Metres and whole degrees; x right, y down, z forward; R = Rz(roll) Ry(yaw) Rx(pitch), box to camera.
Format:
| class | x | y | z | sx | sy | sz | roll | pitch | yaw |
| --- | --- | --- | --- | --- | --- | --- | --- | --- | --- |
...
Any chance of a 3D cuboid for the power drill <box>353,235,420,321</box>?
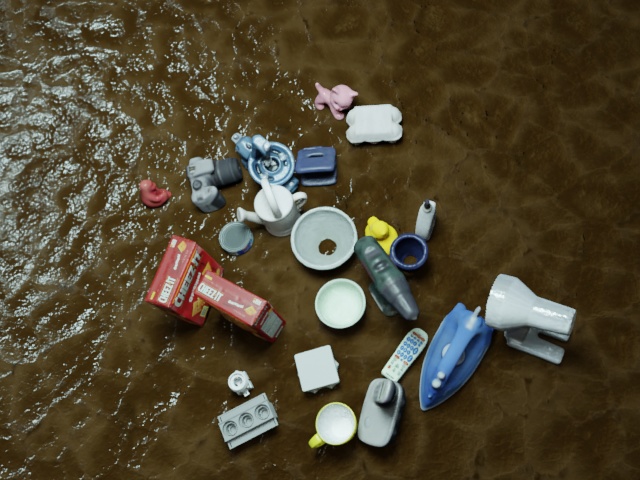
| class | x | y | z | sx | sy | sz | roll | pitch | yaw |
| --- | --- | --- | --- | --- | --- | --- | --- | --- | --- |
| power drill | 0.158 | 0.105 | 1.314 | 0.075 | 0.209 | 0.229 | -31 | 69 | -3 |

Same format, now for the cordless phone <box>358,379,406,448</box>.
| class | x | y | z | sx | sy | sz | roll | pitch | yaw |
| --- | --- | --- | --- | --- | --- | --- | --- | --- | --- |
| cordless phone | 0.131 | 0.369 | 1.234 | 0.094 | 0.185 | 0.148 | 11 | 72 | 13 |

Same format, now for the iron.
| class | x | y | z | sx | sy | sz | roll | pitch | yaw |
| --- | --- | --- | --- | --- | --- | --- | --- | --- | --- |
| iron | 0.294 | 0.262 | 1.272 | 0.118 | 0.141 | 0.258 | 28 | 77 | 17 |

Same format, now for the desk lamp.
| class | x | y | z | sx | sy | sz | roll | pitch | yaw |
| --- | --- | --- | --- | --- | --- | --- | --- | --- | --- |
| desk lamp | 0.457 | 0.170 | 1.242 | 0.203 | 0.214 | 0.118 | 20 | 74 | 15 |

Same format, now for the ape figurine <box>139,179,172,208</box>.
| class | x | y | z | sx | sy | sz | roll | pitch | yaw |
| --- | --- | --- | --- | --- | --- | --- | --- | --- | --- |
| ape figurine | -0.458 | -0.133 | 1.554 | 0.076 | 0.092 | 0.077 | -35 | 69 | -5 |

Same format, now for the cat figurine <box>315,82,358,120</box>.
| class | x | y | z | sx | sy | sz | roll | pitch | yaw |
| --- | --- | --- | --- | --- | --- | --- | --- | --- | --- |
| cat figurine | 0.041 | -0.392 | 1.559 | 0.127 | 0.118 | 0.067 | 30 | 77 | 17 |

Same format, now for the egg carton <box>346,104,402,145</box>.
| class | x | y | z | sx | sy | sz | roll | pitch | yaw |
| --- | --- | --- | --- | --- | --- | --- | --- | --- | --- |
| egg carton | 0.145 | -0.309 | 1.540 | 0.150 | 0.069 | 0.107 | -3 | 70 | 8 |

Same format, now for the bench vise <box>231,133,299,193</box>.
| class | x | y | z | sx | sy | sz | roll | pitch | yaw |
| --- | --- | --- | --- | --- | --- | --- | --- | --- | --- |
| bench vise | -0.160 | -0.213 | 1.470 | 0.207 | 0.220 | 0.121 | 20 | 74 | 15 |

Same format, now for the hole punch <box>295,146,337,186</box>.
| class | x | y | z | sx | sy | sz | roll | pitch | yaw |
| --- | --- | --- | --- | --- | --- | --- | --- | --- | --- |
| hole punch | -0.011 | -0.205 | 1.514 | 0.108 | 0.091 | 0.101 | -4 | 70 | 7 |

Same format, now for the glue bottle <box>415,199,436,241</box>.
| class | x | y | z | sx | sy | sz | roll | pitch | yaw |
| --- | --- | --- | --- | --- | --- | --- | --- | --- | --- |
| glue bottle | 0.257 | -0.061 | 1.377 | 0.037 | 0.173 | 0.078 | 18 | 74 | 15 |

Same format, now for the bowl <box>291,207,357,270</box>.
| class | x | y | z | sx | sy | sz | roll | pitch | yaw |
| --- | --- | --- | --- | --- | --- | --- | --- | --- | --- |
| bowl | 0.013 | 0.005 | 1.443 | 0.167 | 0.075 | 0.167 | -3 | 70 | 8 |

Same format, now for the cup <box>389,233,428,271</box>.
| class | x | y | z | sx | sy | sz | roll | pitch | yaw |
| --- | --- | --- | --- | --- | --- | --- | --- | --- | --- |
| cup | 0.205 | 0.048 | 1.388 | 0.118 | 0.095 | 0.091 | -31 | 69 | -3 |

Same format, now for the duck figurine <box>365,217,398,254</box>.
| class | x | y | z | sx | sy | sz | roll | pitch | yaw |
| --- | --- | --- | --- | --- | --- | --- | --- | --- | --- |
| duck figurine | 0.153 | -0.014 | 1.423 | 0.077 | 0.086 | 0.104 | -34 | 69 | -4 |

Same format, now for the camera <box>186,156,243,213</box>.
| class | x | y | z | sx | sy | sz | roll | pitch | yaw |
| --- | --- | --- | --- | --- | --- | --- | --- | --- | --- |
| camera | -0.280 | -0.166 | 1.535 | 0.136 | 0.101 | 0.143 | -15 | 69 | 3 |

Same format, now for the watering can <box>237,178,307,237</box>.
| class | x | y | z | sx | sy | sz | roll | pitch | yaw |
| --- | --- | --- | --- | --- | --- | --- | --- | --- | --- |
| watering can | -0.119 | -0.082 | 1.430 | 0.173 | 0.194 | 0.100 | -41 | 69 | -7 |
